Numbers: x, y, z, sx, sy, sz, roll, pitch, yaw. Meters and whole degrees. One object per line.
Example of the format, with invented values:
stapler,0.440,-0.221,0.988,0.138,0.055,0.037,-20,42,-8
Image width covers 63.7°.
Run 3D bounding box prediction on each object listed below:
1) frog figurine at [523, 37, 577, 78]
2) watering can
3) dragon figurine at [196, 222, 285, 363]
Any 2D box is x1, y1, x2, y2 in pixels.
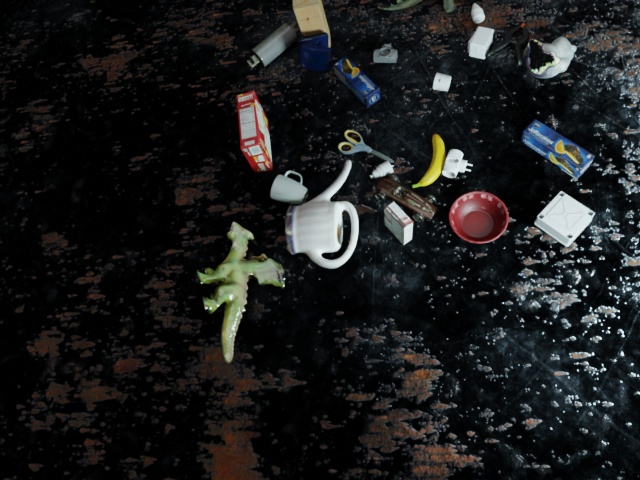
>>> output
frog figurine,0.728,-0.582,1.633,0.161,0.120,0.139,-25,46,-39
watering can,0.005,-0.078,1.553,0.224,0.102,0.354,-4,66,12
dragon figurine,-0.220,0.132,1.518,0.243,0.120,0.418,-20,64,-5
